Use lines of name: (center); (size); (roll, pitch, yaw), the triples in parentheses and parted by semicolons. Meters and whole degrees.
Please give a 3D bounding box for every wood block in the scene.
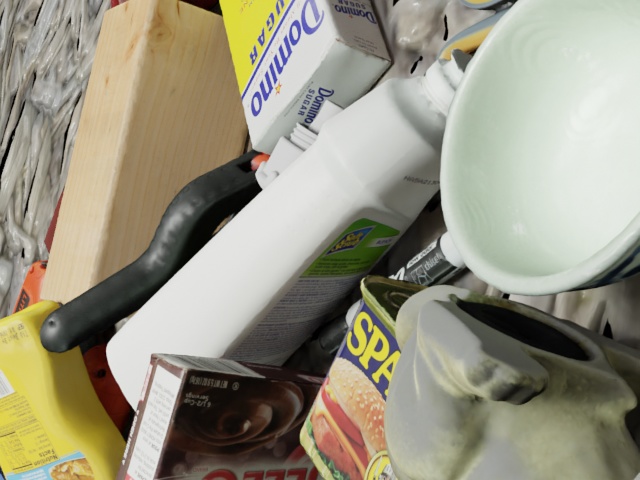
wood block: (-0.113, -0.049, 0.722); (0.090, 0.090, 0.206); (3, 81, 58)

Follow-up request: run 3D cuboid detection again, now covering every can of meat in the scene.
can of meat: (0.041, 0.077, 0.464); (0.102, 0.057, 0.084); (49, 121, 53)

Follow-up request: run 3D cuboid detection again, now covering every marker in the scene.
marker: (0.037, 0.026, 0.524); (0.121, 0.020, 0.020); (-41, 46, 43)

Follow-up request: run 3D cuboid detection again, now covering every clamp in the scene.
clamp: (-0.086, 0.015, 0.631); (0.039, 0.120, 0.171); (38, 102, 30)

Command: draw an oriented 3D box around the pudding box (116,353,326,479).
pudding box: (-0.040, 0.106, 0.524); (0.039, 0.113, 0.090); (19, 95, 54)

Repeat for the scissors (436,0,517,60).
scissors: (0.117, -0.125, 0.462); (0.202, 0.016, 0.096); (-30, 55, 49)

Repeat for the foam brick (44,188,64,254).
foam brick: (-0.178, 0.000, 0.839); (0.078, 0.052, 0.051); (46, 116, 56)

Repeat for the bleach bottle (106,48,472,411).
bleach bottle: (-0.004, 0.001, 0.542); (0.251, 0.102, 0.068); (-45, 70, 30)

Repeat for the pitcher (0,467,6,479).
pitcher: (-0.303, 0.276, 0.818); (0.243, 0.149, 0.144); (-64, -3, 36)

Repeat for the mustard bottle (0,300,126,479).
mustard bottle: (-0.170, 0.140, 0.700); (0.096, 0.058, 0.191); (-23, 95, 32)

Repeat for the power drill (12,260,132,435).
power drill: (-0.200, 0.119, 0.825); (0.185, 0.057, 0.188); (-62, 36, 23)

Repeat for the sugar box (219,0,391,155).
sugar box: (-0.018, -0.143, 0.654); (0.093, 0.048, 0.176); (-48, 40, 36)

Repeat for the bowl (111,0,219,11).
bowl: (-0.101, -0.224, 0.806); (0.162, 0.055, 0.162); (-29, 54, 49)
